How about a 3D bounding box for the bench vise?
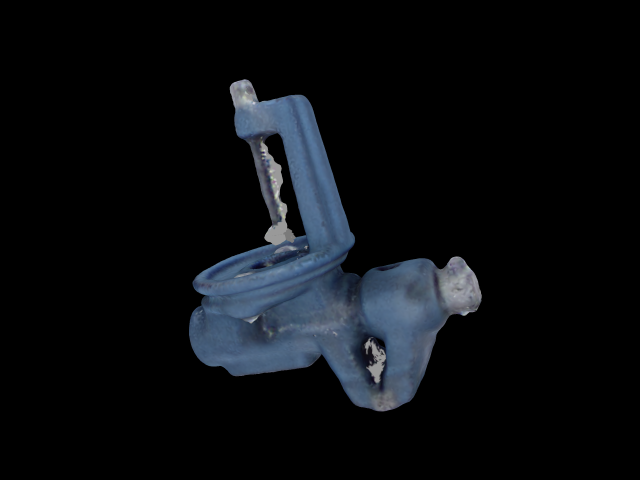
[{"bbox_3d":[0.004,-0.002,0.412,0.207,0.220,0.121,0,15,1],"label":"bench vise"}]
